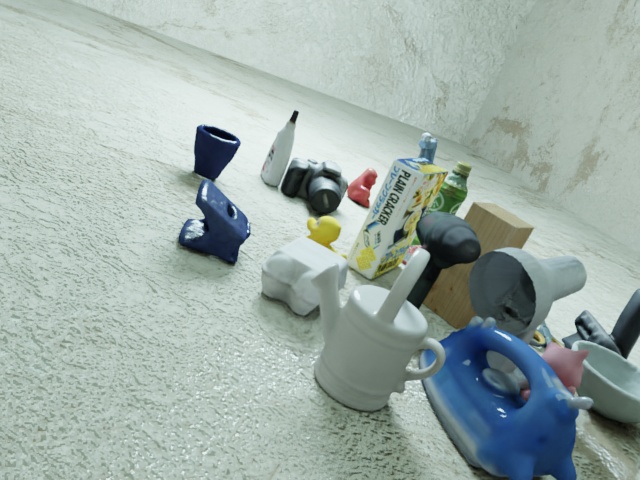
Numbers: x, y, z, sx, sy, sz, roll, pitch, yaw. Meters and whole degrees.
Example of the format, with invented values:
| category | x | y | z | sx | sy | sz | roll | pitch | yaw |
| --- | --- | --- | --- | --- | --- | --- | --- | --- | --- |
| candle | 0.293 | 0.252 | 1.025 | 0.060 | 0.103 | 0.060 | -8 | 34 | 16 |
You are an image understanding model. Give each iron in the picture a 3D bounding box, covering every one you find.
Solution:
| category | x | y | z | sx | sy | sz | roll | pitch | yaw |
| --- | --- | --- | --- | --- | --- | --- | --- | --- | --- |
| iron | 0.219 | 0.175 | 0.716 | 0.119 | 0.141 | 0.257 | 12 | 23 | -30 |

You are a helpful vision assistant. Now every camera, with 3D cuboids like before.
| category | x | y | z | sx | sy | sz | roll | pitch | yaw |
| --- | --- | --- | --- | --- | --- | --- | --- | --- | --- |
| camera | -0.003 | -0.122 | 1.255 | 0.143 | 0.101 | 0.136 | 20 | 21 | -12 |

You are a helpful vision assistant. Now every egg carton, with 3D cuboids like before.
| category | x | y | z | sx | sy | sz | roll | pitch | yaw |
| --- | --- | --- | --- | --- | --- | --- | --- | --- | --- |
| egg carton | -0.020 | 0.051 | 0.851 | 0.107 | 0.069 | 0.150 | 29 | 20 | 10 |

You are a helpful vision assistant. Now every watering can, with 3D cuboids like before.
| category | x | y | z | sx | sy | sz | roll | pitch | yaw |
| --- | --- | --- | --- | --- | --- | --- | --- | --- | --- |
| watering can | 0.068 | 0.092 | 0.671 | 0.173 | 0.194 | 0.101 | 22 | 20 | -8 |

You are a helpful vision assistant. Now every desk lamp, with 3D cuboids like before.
| category | x | y | z | sx | sy | sz | roll | pitch | yaw |
| --- | --- | --- | --- | --- | --- | --- | --- | --- | --- |
| desk lamp | 0.299 | 0.113 | 0.857 | 0.204 | 0.213 | 0.117 | 7 | 26 | -40 |

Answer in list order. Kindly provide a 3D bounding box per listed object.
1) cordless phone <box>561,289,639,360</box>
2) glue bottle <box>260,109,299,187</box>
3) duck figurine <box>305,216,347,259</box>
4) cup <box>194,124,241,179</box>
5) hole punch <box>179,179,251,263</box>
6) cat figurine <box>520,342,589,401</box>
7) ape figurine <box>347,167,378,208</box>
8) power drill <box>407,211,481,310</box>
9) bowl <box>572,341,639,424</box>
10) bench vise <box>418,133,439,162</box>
| category | x | y | z | sx | sy | sz | roll | pitch | yaw |
| --- | --- | --- | --- | --- | --- | --- | --- | --- | --- |
| cordless phone | 0.551 | 0.160 | 1.073 | 0.094 | 0.185 | 0.147 | 22 | 20 | -8 |
| glue bottle | -0.084 | -0.209 | 1.274 | 0.037 | 0.173 | 0.078 | 14 | 23 | -28 |
| duck figurine | 0.009 | 0.004 | 0.980 | 0.104 | 0.086 | 0.078 | 34 | 22 | 24 |
| cup | -0.215 | -0.176 | 1.154 | 0.092 | 0.095 | 0.117 | 22 | 20 | -8 |
| hole punch | -0.151 | -0.032 | 0.874 | 0.101 | 0.091 | 0.108 | 20 | 21 | -13 |
| cat figurine | 0.342 | 0.204 | 0.821 | 0.067 | 0.118 | 0.128 | 28 | 20 | 9 |
| ape figurine | 0.115 | -0.139 | 1.448 | 0.076 | 0.092 | 0.078 | 32 | 21 | 18 |
| power drill | 0.163 | 0.053 | 0.857 | 0.075 | 0.208 | 0.229 | 23 | 20 | -6 |
| bowl | 0.474 | 0.244 | 0.937 | 0.167 | 0.075 | 0.167 | 22 | 20 | -8 |
| bench vise | 0.263 | -0.184 | 1.544 | 0.121 | 0.219 | 0.208 | 31 | 21 | 17 |
